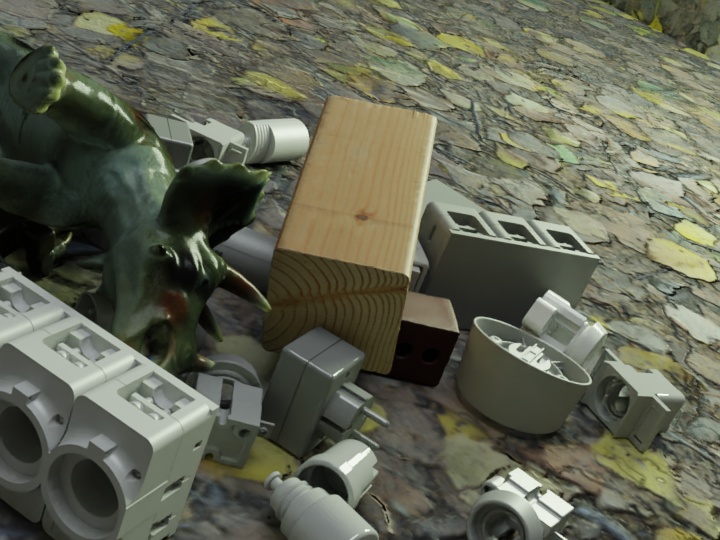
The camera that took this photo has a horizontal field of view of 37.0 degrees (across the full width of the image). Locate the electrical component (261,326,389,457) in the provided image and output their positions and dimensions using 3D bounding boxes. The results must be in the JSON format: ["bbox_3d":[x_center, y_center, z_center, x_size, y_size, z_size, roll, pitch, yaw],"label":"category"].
[{"bbox_3d":[-0.017,0.087,0.686,0.077,0.065,0.047,30,27,17],"label":"electrical component"}]

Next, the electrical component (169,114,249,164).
[{"bbox_3d":[-0.143,-0.114,1.013,0.081,0.042,0.064,26,22,7],"label":"electrical component"}]

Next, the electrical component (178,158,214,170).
[{"bbox_3d":[-0.126,-0.058,0.885,0.048,0.066,0.055,-12,75,-50],"label":"electrical component"}]

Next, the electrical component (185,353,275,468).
[{"bbox_3d":[-0.086,0.085,0.662,0.066,0.048,0.055,16,34,-11],"label":"electrical component"}]

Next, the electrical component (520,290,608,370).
[{"bbox_3d":[0.167,0.057,0.890,0.057,0.058,0.078,34,-8,19],"label":"electrical component"}]

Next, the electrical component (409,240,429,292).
[{"bbox_3d":[0.000,0.000,0.875,0.096,0.061,0.061,12,27,-18],"label":"electrical component"}]

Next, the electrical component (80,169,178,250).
[{"bbox_3d":[-0.183,-0.052,0.837,0.095,0.059,0.053,16,26,-11],"label":"electrical component"}]

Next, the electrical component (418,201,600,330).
[{"bbox_3d":[0.116,0.001,0.931,0.150,0.089,0.061,9,28,-25],"label":"electrical component"}]

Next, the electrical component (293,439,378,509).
[{"bbox_3d":[-0.013,0.125,0.645,0.040,0.040,0.046,29,21,16],"label":"electrical component"}]

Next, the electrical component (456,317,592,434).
[{"bbox_3d":[0.124,0.076,0.818,0.099,0.064,0.099,17,26,-9],"label":"electrical component"}]

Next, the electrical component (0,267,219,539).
[{"bbox_3d":[-0.161,0.078,0.563,0.150,0.089,0.062,30,27,18],"label":"electrical component"}]

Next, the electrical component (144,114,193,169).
[{"bbox_3d":[-0.188,-0.095,0.911,0.077,0.065,0.047,11,27,-21],"label":"electrical component"}]

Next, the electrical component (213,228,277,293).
[{"bbox_3d":[-0.096,-0.013,0.847,0.081,0.043,0.043,21,25,-1],"label":"electrical component"}]

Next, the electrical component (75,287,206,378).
[{"bbox_3d":[-0.137,0.046,0.699,0.077,0.043,0.079,2,32,-36],"label":"electrical component"}]

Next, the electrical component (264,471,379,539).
[{"bbox_3d":[-0.025,0.142,0.601,0.078,0.040,0.040,38,30,31],"label":"electrical component"}]

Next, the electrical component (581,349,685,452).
[{"bbox_3d":[0.222,0.104,0.866,0.064,0.042,0.081,6,30,-33],"label":"electrical component"}]

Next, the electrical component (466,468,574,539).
[{"bbox_3d":[0.096,0.155,0.664,0.066,0.048,0.055,34,20,24],"label":"electrical component"}]

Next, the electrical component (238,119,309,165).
[{"bbox_3d":[-0.094,-0.129,1.078,0.043,0.043,0.081,37,29,29],"label":"electrical component"}]
